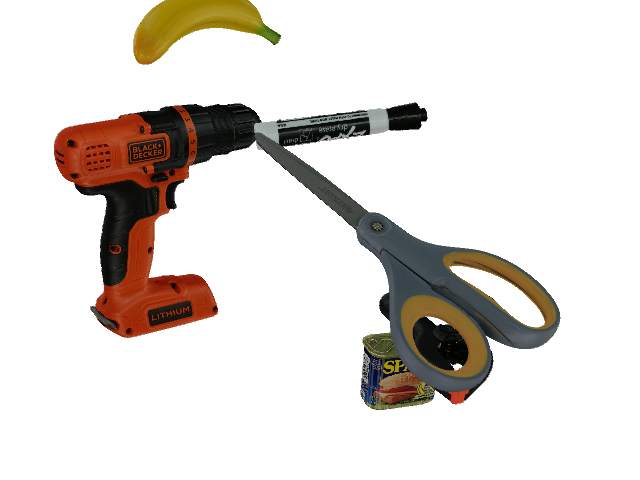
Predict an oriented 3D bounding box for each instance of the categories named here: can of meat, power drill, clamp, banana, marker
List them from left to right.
[{"bbox_3d":[-0.131,-0.022,0.912,0.184,0.188,0.057,-13,22,-30],"label":"power drill"},{"bbox_3d":[-0.117,-0.210,1.024,0.070,0.037,0.197,44,38,19],"label":"banana"},{"bbox_3d":[0.015,-0.080,0.743,0.121,0.020,0.020,-8,1,-6],"label":"marker"},{"bbox_3d":[0.104,0.169,1.395,0.102,0.084,0.057,-4,24,-18],"label":"can of meat"},{"bbox_3d":[0.132,0.097,1.035,0.120,0.039,0.171,-7,30,-7],"label":"clamp"}]

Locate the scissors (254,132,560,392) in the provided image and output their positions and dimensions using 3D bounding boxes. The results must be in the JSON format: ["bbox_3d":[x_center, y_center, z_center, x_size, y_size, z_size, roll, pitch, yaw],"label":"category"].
[{"bbox_3d":[0.027,0.011,0.563,0.202,0.016,0.096,27,52,15],"label":"scissors"}]
